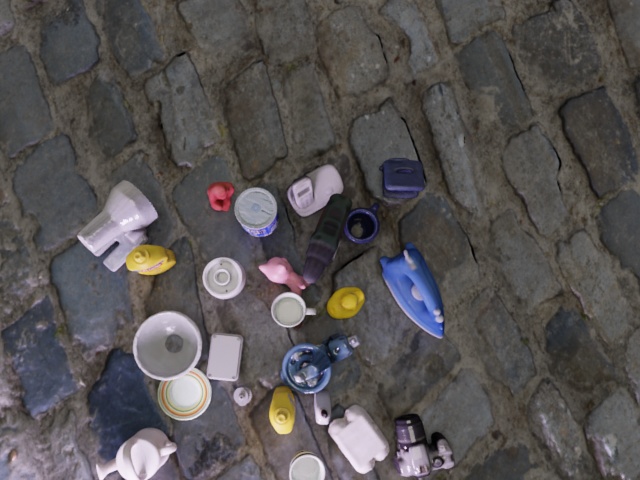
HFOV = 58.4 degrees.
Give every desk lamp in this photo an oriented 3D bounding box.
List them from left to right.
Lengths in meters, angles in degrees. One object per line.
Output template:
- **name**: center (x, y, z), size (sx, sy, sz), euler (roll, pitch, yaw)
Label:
- **desk lamp**: center (-0.484, -0.031, 1.379), size (0.118, 0.213, 0.203), euler (43, 83, 3)

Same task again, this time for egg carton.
- **egg carton**: center (0.098, 0.490, 1.412), size (0.107, 0.069, 0.150), euler (-38, 86, -7)

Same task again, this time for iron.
- **iron**: center (0.256, 0.132, 1.429), size (0.118, 0.141, 0.258), euler (-29, 85, -6)

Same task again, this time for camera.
- **camera**: center (0.246, 0.499, 1.402), size (0.143, 0.101, 0.137), euler (-13, 83, -4)

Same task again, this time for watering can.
- **watering can**: center (-0.423, 0.509, 1.323), size (0.173, 0.194, 0.101), euler (-38, 85, -6)

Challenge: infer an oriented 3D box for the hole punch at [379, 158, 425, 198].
- **hole punch**: center (0.213, -0.166, 1.491), size (0.108, 0.091, 0.101), euler (0, 83, -2)

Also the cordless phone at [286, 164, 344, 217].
- **cordless phone**: center (-0.012, -0.137, 1.429), size (0.147, 0.185, 0.094), euler (-36, 85, -6)

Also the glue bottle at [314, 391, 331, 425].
- **glue bottle**: center (0.007, 0.407, 1.366), size (0.037, 0.173, 0.078), euler (-1, 83, -2)

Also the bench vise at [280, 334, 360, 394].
- **bench vise**: center (-0.006, 0.279, 1.358), size (0.121, 0.219, 0.207), euler (43, 83, 3)

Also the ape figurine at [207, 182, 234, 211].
- **ape figurine**: center (-0.254, -0.120, 1.463), size (0.078, 0.092, 0.076), euler (-40, 86, -7)

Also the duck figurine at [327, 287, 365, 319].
- **duck figurine**: center (0.067, 0.158, 1.445), size (0.104, 0.086, 0.077), euler (-29, 85, -6)

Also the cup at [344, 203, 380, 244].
- **cup**: center (0.109, -0.042, 1.468), size (0.091, 0.095, 0.118), euler (36, 83, 2)

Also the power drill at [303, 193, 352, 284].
- **power drill**: center (0.013, 0.005, 1.400), size (0.075, 0.208, 0.230), euler (21, 82, 1)

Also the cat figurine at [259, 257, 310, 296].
- **cat figurine**: center (-0.086, 0.087, 1.431), size (0.128, 0.117, 0.067), euler (35, 83, 2)

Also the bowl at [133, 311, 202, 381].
- **bowl**: center (-0.369, 0.260, 1.417), size (0.167, 0.074, 0.167), euler (0, 83, -3)
